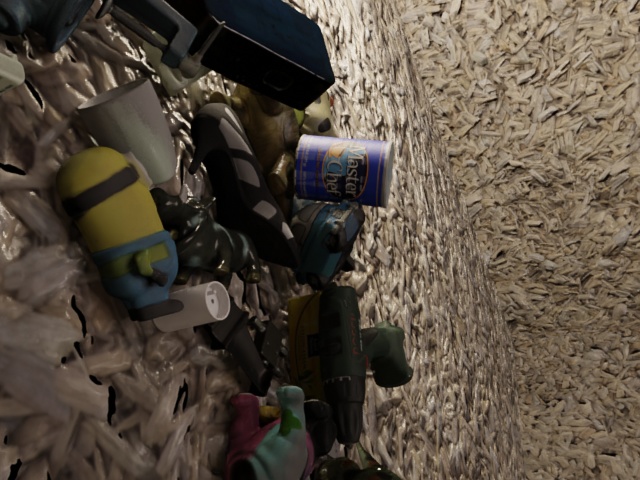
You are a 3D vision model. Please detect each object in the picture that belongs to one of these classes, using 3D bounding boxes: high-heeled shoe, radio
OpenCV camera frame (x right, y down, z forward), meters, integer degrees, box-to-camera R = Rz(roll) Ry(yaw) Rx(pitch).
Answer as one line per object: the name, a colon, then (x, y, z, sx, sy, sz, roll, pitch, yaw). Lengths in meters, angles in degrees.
high-heeled shoe: (-0.098, -0.077, 0.776, 0.248, 0.086, 0.145, 49, 39, -30)
radio: (-0.086, -0.266, 0.706, 0.229, 0.073, 0.131, 12, 54, -44)

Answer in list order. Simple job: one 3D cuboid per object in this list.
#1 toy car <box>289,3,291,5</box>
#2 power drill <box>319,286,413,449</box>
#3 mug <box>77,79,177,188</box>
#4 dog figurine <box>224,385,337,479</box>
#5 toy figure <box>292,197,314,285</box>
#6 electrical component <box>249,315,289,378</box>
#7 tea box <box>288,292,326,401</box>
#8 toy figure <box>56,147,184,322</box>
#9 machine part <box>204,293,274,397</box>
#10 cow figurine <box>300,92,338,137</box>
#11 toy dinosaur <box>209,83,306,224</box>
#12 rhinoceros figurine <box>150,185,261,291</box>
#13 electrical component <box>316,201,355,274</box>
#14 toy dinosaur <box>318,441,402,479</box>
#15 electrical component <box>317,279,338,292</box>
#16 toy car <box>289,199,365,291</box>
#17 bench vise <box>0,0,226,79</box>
toy car: (-0.071, -0.347, 1.002, 0.053, 0.089, 0.202, -4, 76, -26)
power drill: (0.066, 0.193, 0.834, 0.207, 0.086, 0.232, 17, 57, -50)
mug: (-0.205, -0.116, 0.600, 0.110, 0.081, 0.107, -114, -175, -64)
dog figurine: (-0.056, 0.296, 0.638, 0.191, 0.109, 0.219, 48, 39, -50)
toy figure: (-0.026, 0.001, 0.927, 0.064, 0.058, 0.154, 22, 56, -60)
electrical component: (-0.076, 0.153, 0.773, 0.093, 0.021, 0.063, 57, 30, -35)
tea box: (0.002, 0.180, 0.870, 0.098, 0.068, 0.169, 33, 48, -53)
toy figure: (-0.196, -0.005, 0.537, 0.089, 0.082, 0.180, -29, 105, -68)
machine part: (-0.104, 0.141, 0.704, 0.138, 0.039, 0.084, 65, 21, -18)
cow figurine: (-0.023, -0.289, 1.084, 0.127, 0.086, 0.195, 39, 43, -62)
toy dinosaur: (-0.091, -0.212, 0.868, 0.198, 0.105, 0.470, -32, 115, -73)
rhinoceros figurine: (-0.141, -0.002, 0.661, 0.190, 0.073, 0.112, 36, 46, -56)
electrical component: (0.017, -0.013, 1.032, 0.134, 0.058, 0.115, 49, 33, -44)
toy dinosaur: (0.071, 0.400, 0.741, 0.131, 0.192, 0.405, 68, 26, -20)
electrical component: (0.012, 0.091, 0.980, 0.102, 0.045, 0.078, 64, -2, -29)
toy car: (-0.002, -0.003, 0.833, 0.109, 0.103, 0.161, -52, 167, -37)
bench vise: (-0.220, -0.263, 0.552, 0.240, 0.129, 0.224, 33, 51, -25)
